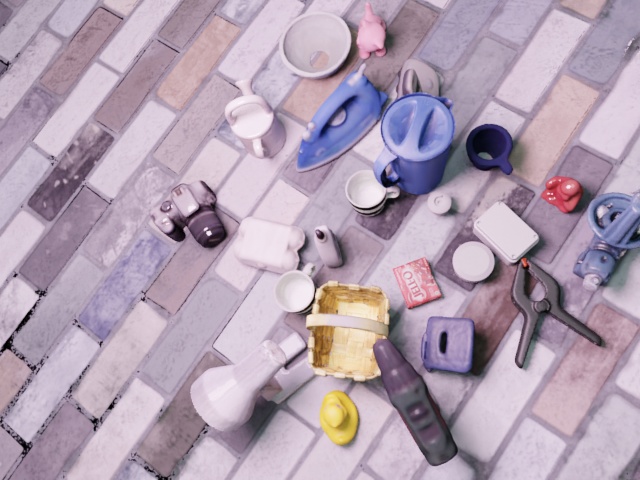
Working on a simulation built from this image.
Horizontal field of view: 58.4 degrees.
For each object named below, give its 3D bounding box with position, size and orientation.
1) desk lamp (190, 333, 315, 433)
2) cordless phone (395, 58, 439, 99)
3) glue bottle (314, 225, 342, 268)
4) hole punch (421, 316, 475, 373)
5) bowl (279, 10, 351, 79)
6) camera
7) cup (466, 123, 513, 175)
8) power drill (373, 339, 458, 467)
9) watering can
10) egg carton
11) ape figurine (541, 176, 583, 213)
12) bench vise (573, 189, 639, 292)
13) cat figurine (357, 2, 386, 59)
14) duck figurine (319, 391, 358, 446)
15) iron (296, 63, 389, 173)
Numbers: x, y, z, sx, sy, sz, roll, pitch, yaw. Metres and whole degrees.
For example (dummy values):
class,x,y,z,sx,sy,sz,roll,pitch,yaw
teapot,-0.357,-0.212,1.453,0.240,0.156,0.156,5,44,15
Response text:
class,x,y,z,sx,sy,sz,roll,pitch,yaw
desk lamp,-0.119,0.260,1.089,0.203,0.214,0.117,-39,73,-1
cordless phone,0.202,-0.327,1.199,0.094,0.185,0.147,3,76,11
glue bottle,0.011,0.004,1.154,0.037,0.173,0.078,-15,74,6
hole punch,0.246,0.204,1.105,0.101,0.091,0.109,5,77,11
bowl,-0.006,-0.437,1.321,0.167,0.075,0.167,-2,75,9
camera,-0.282,-0.045,1.254,0.143,0.101,0.136,-36,73,-1
cup,0.353,-0.171,1.181,0.091,0.095,0.117,-35,73,0
power drill,0.166,0.289,1.036,0.075,0.208,0.229,-31,73,1
watering can,-0.148,-0.265,1.238,0.101,0.194,0.172,-35,73,0
egg carton,-0.109,0.012,1.226,0.150,0.069,0.107,12,78,12
ape figurine,0.490,-0.097,1.140,0.076,0.092,0.078,-11,74,7
bench vise,0.549,-0.006,1.040,0.121,0.220,0.207,8,77,12
cat figurine,0.114,-0.470,1.286,0.067,0.118,0.128,-5,75,9
duck figurine,0.032,0.345,1.109,0.077,0.086,0.104,-13,74,6
iron,0.027,-0.263,1.236,0.118,0.141,0.258,41,86,17
